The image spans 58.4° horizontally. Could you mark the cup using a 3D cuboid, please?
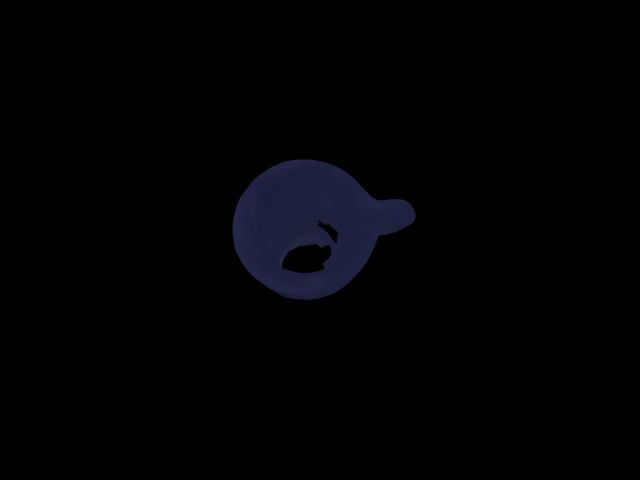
[{"bbox_3d":[0.004,0.001,0.400,0.118,0.095,0.091,-10,70,-3],"label":"cup"}]
